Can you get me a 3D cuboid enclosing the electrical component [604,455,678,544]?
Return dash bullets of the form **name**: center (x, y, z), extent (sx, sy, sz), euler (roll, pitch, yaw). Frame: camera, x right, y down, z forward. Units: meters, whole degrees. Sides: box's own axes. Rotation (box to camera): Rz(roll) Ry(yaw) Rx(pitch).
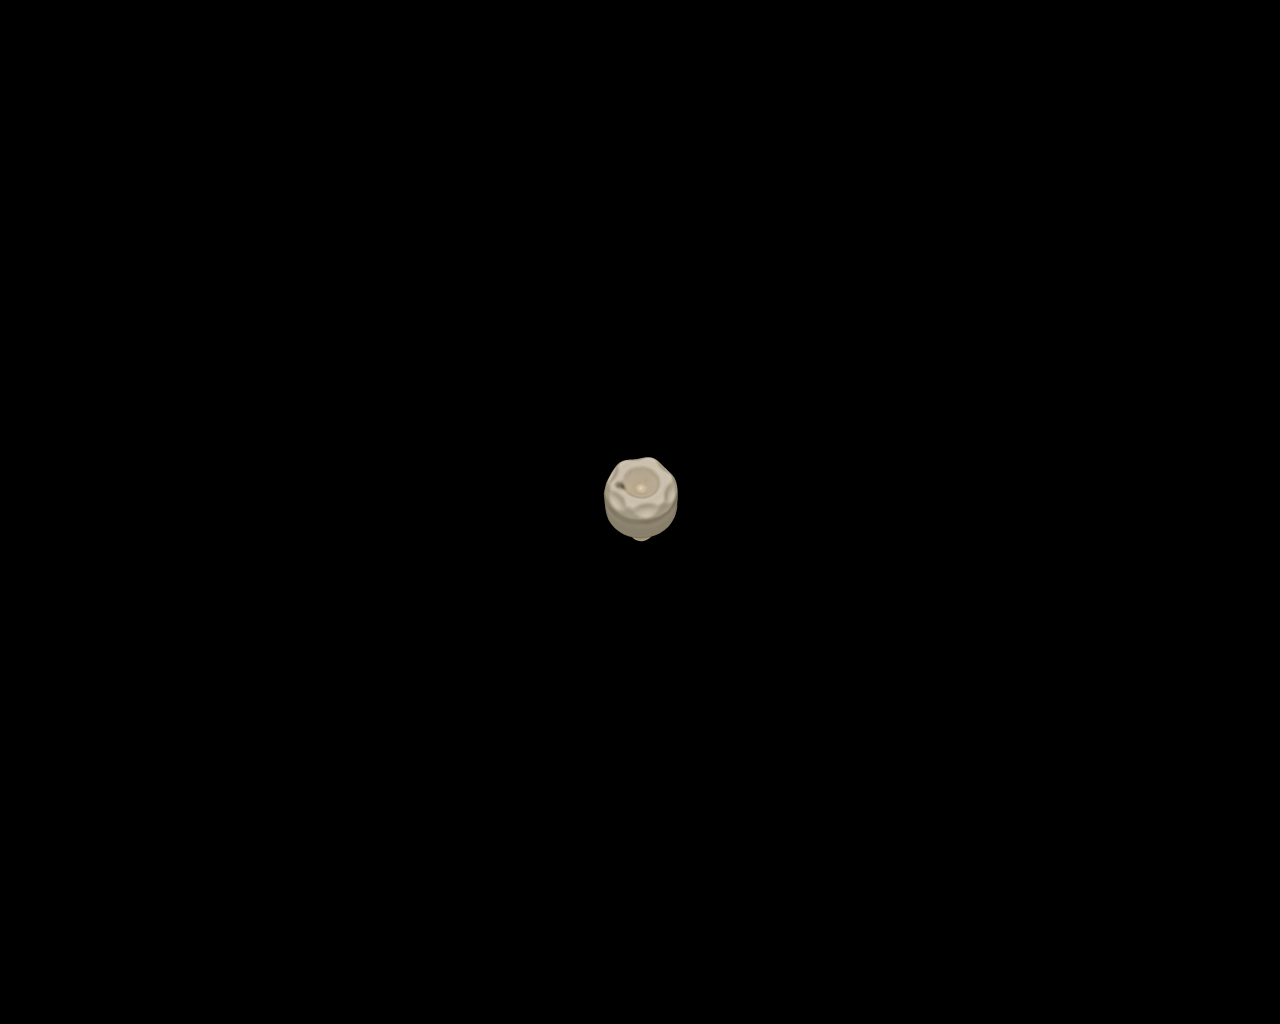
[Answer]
- **electrical component**: center (0.001, -0.003, 0.650), extent (0.043, 0.043, 0.062), euler (0, -31, 0)
